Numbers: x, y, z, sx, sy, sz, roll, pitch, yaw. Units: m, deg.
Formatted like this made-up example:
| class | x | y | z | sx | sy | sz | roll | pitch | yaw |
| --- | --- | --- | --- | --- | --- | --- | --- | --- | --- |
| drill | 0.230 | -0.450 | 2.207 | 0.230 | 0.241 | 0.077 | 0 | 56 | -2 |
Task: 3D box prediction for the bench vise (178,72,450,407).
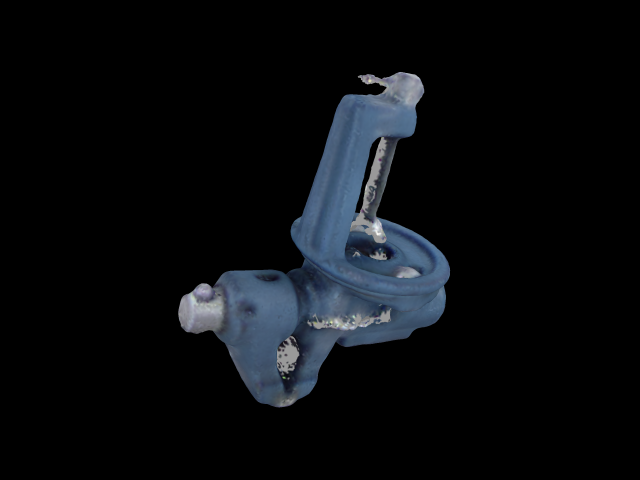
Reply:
| class | x | y | z | sx | sy | sz | roll | pitch | yaw |
| --- | --- | --- | --- | --- | --- | --- | --- | --- | --- |
| bench vise | 0.012 | 0.006 | 0.393 | 0.121 | 0.220 | 0.208 | 26 | 41 | 35 |
